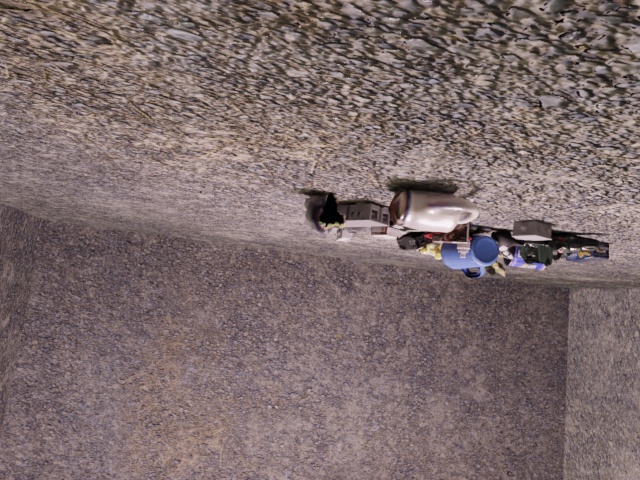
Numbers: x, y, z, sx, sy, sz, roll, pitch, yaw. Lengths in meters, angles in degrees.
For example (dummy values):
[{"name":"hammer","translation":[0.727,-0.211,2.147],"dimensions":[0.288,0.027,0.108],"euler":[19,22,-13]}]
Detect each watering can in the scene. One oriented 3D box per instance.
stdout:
[{"name":"watering can","translation":[0.294,-0.070,1.399],"dimensions":[0.224,0.105,0.345],"euler":[8,173,-2]}]

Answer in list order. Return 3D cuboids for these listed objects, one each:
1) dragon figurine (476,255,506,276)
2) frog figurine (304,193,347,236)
[{"name":"dragon figurine","translation":[0.677,0.068,2.309],"dimensions":[0.409,0.123,0.242],"euler":[25,176,-9]},{"name":"frog figurine","translation":[0.005,-0.080,1.593],"dimensions":[0.136,0.123,0.160],"euler":[44,169,-17]}]
